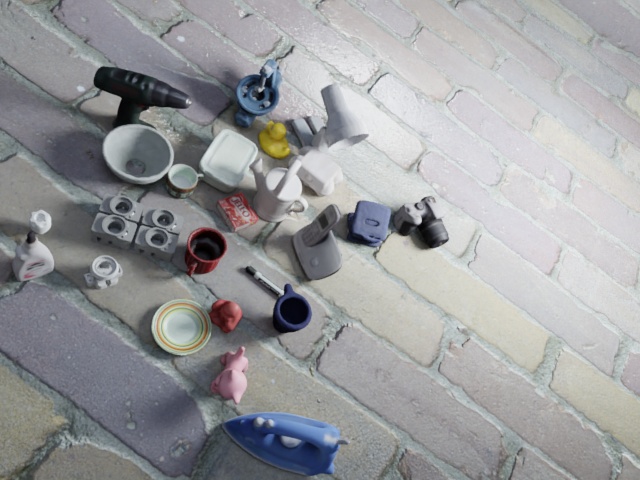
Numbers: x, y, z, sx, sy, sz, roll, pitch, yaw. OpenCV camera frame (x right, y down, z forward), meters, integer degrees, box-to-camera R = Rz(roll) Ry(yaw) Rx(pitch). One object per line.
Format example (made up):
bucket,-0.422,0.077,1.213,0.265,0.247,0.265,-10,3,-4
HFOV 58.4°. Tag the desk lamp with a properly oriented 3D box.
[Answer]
desk lamp,0.028,-0.319,1.605,0.118,0.213,0.203,-18,71,-30

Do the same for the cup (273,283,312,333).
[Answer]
cup,-0.079,0.171,1.354,0.092,0.095,0.117,-2,63,-24

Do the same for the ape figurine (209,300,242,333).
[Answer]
ape figurine,-0.208,0.167,1.300,0.076,0.092,0.077,-3,64,-25

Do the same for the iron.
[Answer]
iron,-0.069,0.407,1.195,0.259,0.141,0.118,19,56,-13

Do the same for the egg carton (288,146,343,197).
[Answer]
egg carton,-0.012,-0.193,1.604,0.150,0.069,0.107,38,54,0

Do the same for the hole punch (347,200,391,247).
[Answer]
hole punch,0.136,-0.044,1.573,0.109,0.091,0.101,13,58,-17

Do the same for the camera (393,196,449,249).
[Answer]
camera,0.308,-0.048,1.645,0.143,0.100,0.136,-13,69,-29

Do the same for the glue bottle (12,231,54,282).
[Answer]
glue bottle,-0.584,0.028,1.162,0.078,0.173,0.037,-25,75,-33

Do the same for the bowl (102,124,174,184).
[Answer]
bowl,-0.449,-0.199,1.410,0.168,0.074,0.167,11,59,-18

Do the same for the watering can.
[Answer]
watering can,-0.105,-0.137,1.455,0.173,0.193,0.101,18,57,-14

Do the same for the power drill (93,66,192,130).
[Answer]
power drill,-0.438,-0.327,1.406,0.230,0.208,0.075,22,56,-11

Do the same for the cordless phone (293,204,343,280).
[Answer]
cordless phone,0.013,0.005,1.432,0.094,0.185,0.147,-14,69,-29

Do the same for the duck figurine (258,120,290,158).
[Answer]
duck figurine,-0.119,-0.286,1.600,0.078,0.086,0.104,-35,80,-34

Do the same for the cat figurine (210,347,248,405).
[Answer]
cat figurine,-0.185,0.290,1.225,0.067,0.117,0.128,22,56,-11

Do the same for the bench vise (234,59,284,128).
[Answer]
bench vise,-0.161,-0.441,1.586,0.122,0.219,0.207,18,57,-13
